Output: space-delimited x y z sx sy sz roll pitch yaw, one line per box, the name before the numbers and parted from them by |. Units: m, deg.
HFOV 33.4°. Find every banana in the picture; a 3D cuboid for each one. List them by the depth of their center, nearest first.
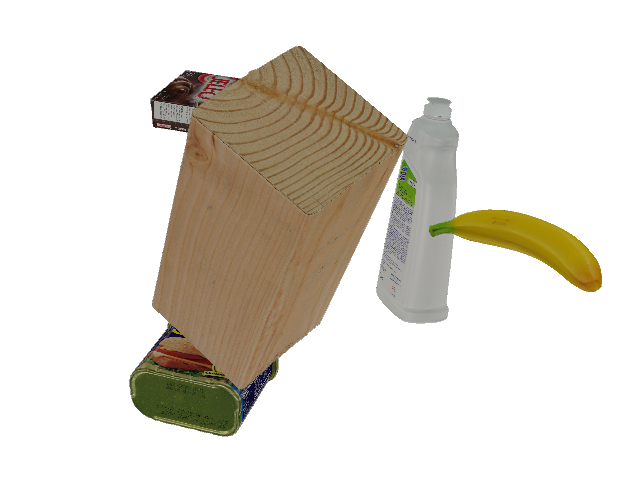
banana | 0.199 0.005 1.027 0.069 0.037 0.198 -40 38 -28

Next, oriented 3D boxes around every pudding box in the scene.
pudding box | -0.136 -0.161 1.248 0.090 0.039 0.113 10 31 13

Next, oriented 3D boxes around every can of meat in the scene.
can of meat | -0.096 0.110 0.883 0.102 0.057 0.083 10 31 15

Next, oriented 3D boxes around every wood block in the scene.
wood block | -0.033 -0.007 0.665 0.090 0.091 0.206 -38 -17 -33

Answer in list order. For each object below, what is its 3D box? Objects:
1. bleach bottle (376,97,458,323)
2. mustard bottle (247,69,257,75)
bleach bottle | 0.121 -0.038 1.233 0.068 0.251 0.103 -1 22 -22
mustard bottle | -0.066 -0.070 0.991 0.058 0.192 0.096 19 38 14
